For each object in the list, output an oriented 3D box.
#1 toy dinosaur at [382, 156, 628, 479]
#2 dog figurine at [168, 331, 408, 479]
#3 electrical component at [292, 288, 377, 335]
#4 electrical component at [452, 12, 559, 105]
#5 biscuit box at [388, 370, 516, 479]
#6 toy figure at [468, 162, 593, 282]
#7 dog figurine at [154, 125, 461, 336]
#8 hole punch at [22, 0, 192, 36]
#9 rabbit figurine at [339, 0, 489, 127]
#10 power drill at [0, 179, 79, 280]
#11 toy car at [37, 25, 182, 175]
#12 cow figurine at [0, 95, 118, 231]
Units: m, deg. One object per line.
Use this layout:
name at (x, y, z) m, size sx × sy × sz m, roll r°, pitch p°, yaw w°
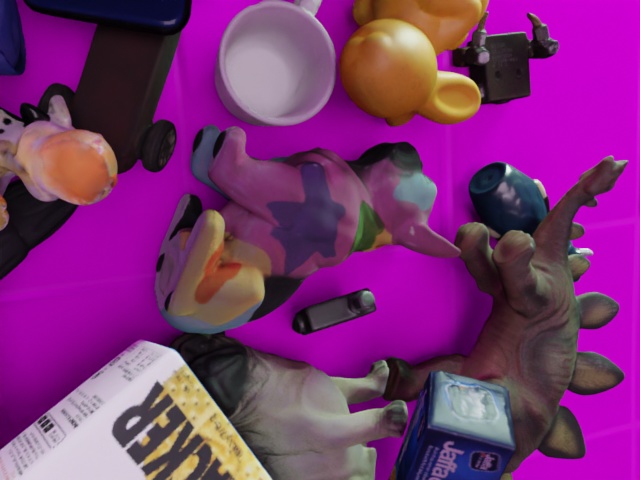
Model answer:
toy dinosaur at (0.167, 0.146, 0.499) m, size 0.198 × 0.105 × 0.471 m, roll 21°, pitch 102°, yaw -21°
dog figurine at (-0.043, 0.165, 0.444) m, size 0.191 × 0.121 × 0.172 m, roll 10°, pitch 90°, yaw -6°
electrical component at (0.010, 0.060, 0.444) m, size 0.063 × 0.094 × 0.021 m, roll -15°, pitch 80°, yaw -19°
electrical component at (0.170, -0.168, 0.503) m, size 0.102 × 0.045 × 0.078 m, roll -6°, pitch 96°, yaw -19°
biscuit box at (0.087, 0.194, 0.416) m, size 0.063 × 0.059 × 0.202 m, roll 14°, pitch 121°, yaw 5°
toy figure at (0.208, -0.013, 0.527) m, size 0.154 × 0.064 × 0.058 m, roll 41°, pitch 43°, yaw -24°
dog figurine at (-0.001, -0.001, 0.428) m, size 0.219 × 0.109 × 0.191 m, roll 17°, pitch 89°, yaw -24°
hole punch at (-0.129, -0.202, 0.321) m, size 0.142 × 0.092 × 0.115 m, roll 5°, pitch 77°, yaw -5°
rabbit figurine at (0.064, -0.157, 0.421) m, size 0.173 × 0.122 × 0.162 m, roll -66°, pitch 147°, yaw -32°
power drill at (-0.224, 0.083, 0.345) m, size 0.232 × 0.086 × 0.207 m, roll -31°, pitch 106°, yaw -34°
toy car at (-0.131, -0.145, 0.389) m, size 0.089 × 0.053 × 0.202 m, roll 16°, pitch 86°, yaw -4°
cow figurine at (-0.208, -0.055, 0.334) m, size 0.167 × 0.098 × 0.068 m, roll 2°, pitch 119°, yaw -10°
